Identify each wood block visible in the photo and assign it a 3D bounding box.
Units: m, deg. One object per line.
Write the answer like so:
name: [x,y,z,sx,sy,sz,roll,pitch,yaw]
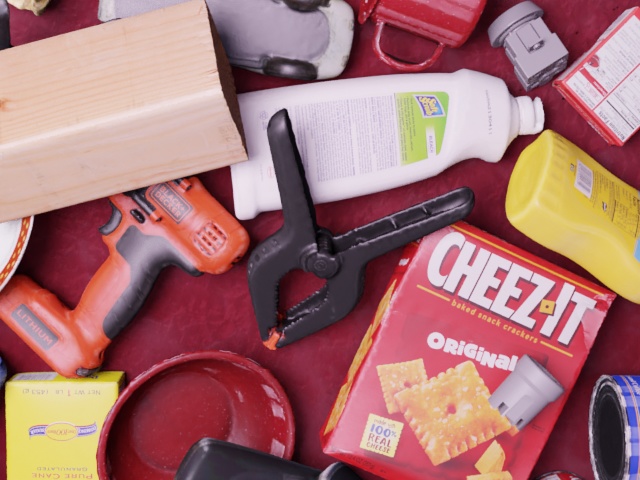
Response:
wood block: [-0.165,-0.090,0.769,0.206,0.090,0.091,-14,60,3]

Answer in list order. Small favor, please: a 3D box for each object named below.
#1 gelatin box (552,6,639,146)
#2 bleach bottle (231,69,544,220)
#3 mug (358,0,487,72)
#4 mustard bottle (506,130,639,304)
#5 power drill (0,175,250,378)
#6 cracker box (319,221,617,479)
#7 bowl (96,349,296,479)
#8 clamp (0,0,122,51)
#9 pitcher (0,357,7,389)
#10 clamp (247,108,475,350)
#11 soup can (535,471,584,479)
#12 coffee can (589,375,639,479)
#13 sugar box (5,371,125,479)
gelatin box: [0.246,-0.132,0.865,0.073,0.030,0.089,45,93,-7]
bleach bottle: [0.053,-0.079,0.850,0.250,0.068,0.102,-6,100,-4]
mug: [0.080,-0.187,0.824,0.081,0.093,0.117,18,89,-9]
mustard bottle: [0.239,-0.003,0.848,0.191,0.096,0.058,32,134,-12]
power drill: [-0.176,0.001,0.848,0.184,0.057,0.188,44,96,7]
cracker box: [0.117,0.102,0.865,0.164,0.072,0.214,25,94,-5]
bowl: [-0.104,0.157,0.858,0.161,0.055,0.162,-5,105,-20]
clamp: [-0.225,-0.131,0.816,0.120,0.172,0.039,8,62,-37]
pitcher: [-0.345,0.180,0.830,0.149,0.145,0.243,33,91,-19]
clamp: [-0.005,0.001,0.820,0.164,0.036,0.210,29,123,-15]
soup can: [0.206,0.236,0.866,0.068,0.102,0.068,0,96,-2]
coffee can: [0.300,0.160,0.861,0.140,0.103,0.103,0,96,-2]
sugar box: [-0.208,0.198,0.878,0.093,0.048,0.176,0,95,-1]
